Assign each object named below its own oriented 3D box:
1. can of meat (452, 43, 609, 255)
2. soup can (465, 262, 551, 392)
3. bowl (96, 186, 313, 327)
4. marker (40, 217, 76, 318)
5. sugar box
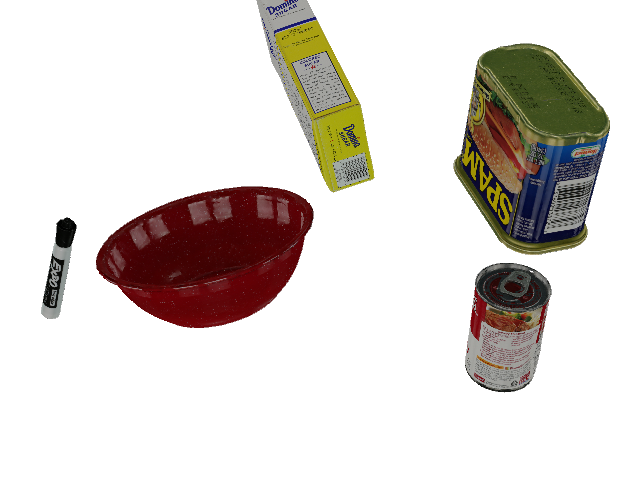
[{"bbox_3d":[0.125,-0.057,0.637,0.057,0.084,0.102,-10,43,-15],"label":"can of meat"},{"bbox_3d":[0.171,0.081,0.983,0.068,0.102,0.068,1,37,-1],"label":"soup can"},{"bbox_3d":[-0.079,0.018,0.786,0.162,0.055,0.162,-11,25,5],"label":"bowl"},{"bbox_3d":[-0.256,0.027,1.044,0.020,0.121,0.020,13,36,-10],"label":"marker"},{"bbox_3d":[-0.006,-0.135,0.908,0.048,0.176,0.093,-18,-38,-3],"label":"sugar box"}]
